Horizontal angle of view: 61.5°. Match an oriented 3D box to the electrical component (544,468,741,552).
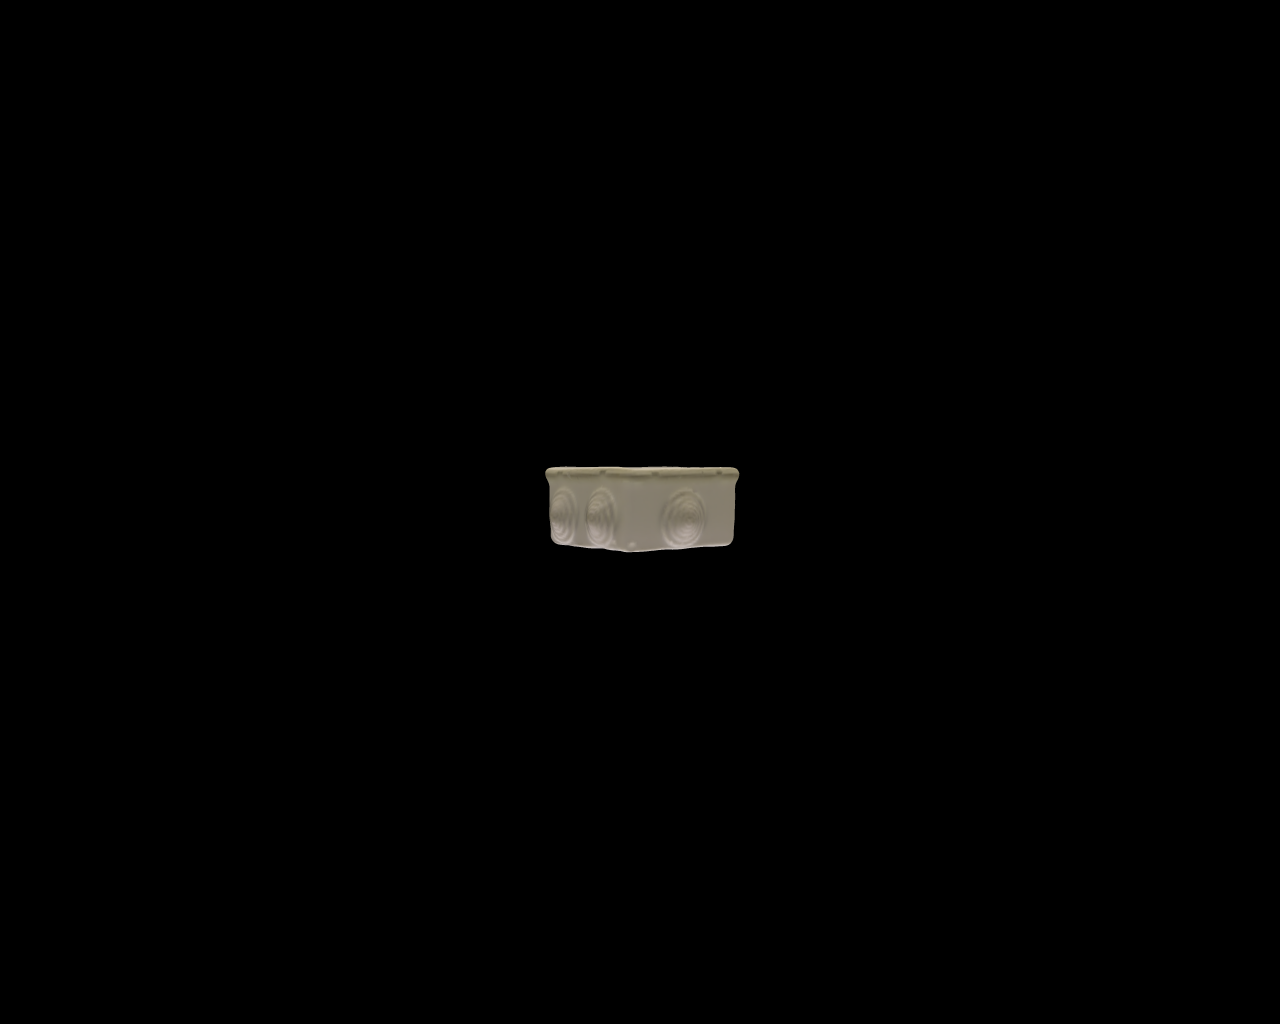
[{"bbox_3d":[0.001,-0.003,0.650,0.100,0.048,0.099,-2,3,-36],"label":"electrical component"}]
